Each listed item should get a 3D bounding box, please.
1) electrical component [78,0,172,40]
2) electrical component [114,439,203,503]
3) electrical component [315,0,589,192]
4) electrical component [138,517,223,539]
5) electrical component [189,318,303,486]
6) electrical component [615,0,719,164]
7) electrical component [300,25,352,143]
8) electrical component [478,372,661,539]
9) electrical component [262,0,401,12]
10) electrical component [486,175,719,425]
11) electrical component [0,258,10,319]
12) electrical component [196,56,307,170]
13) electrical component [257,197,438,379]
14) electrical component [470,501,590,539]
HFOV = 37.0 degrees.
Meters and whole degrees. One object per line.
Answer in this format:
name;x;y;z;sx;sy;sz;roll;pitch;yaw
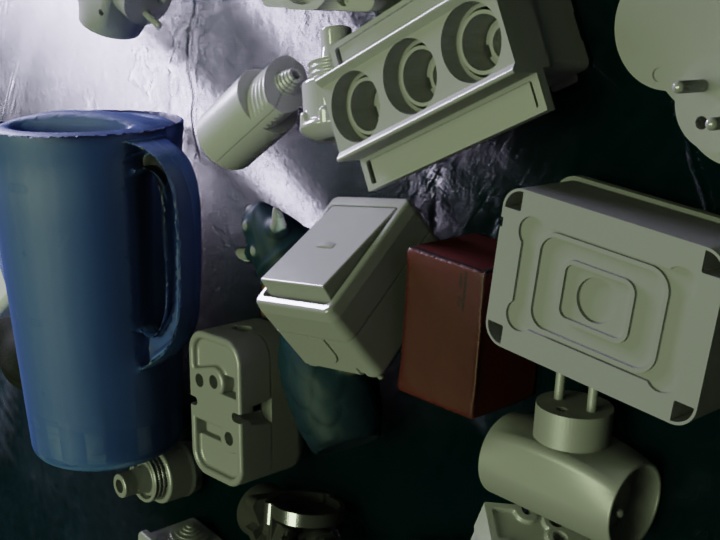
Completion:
electrical component;-0.154;-0.193;0.732;0.079;0.043;0.077;44;128;32
electrical component;-0.149;0.150;0.787;0.043;0.062;0.043;12;107;46
electrical component;0.044;-0.094;0.522;0.121;0.063;0.078;-21;83;48
electrical component;-0.119;0.240;0.783;0.100;0.048;0.099;23;115;43
electrical component;-0.069;0.082;0.686;0.054;0.059;0.095;13;108;46
electrical component;0.146;-0.064;0.408;0.138;0.074;0.052;56;134;23
electrical component;-0.011;-0.103;0.596;0.048;0.048;0.062;-7;87;48
electrical component;0.101;0.083;0.513;0.077;0.043;0.079;18;111;44
electrical component;-0.005;-0.210;0.551;0.089;0.062;0.150;16;110;45
electrical component;0.118;0.009;0.467;0.113;0.057;0.078;24;115;43
electrical component;-0.244;0.000;0.837;0.056;0.089;0.050;-34;73;46
electrical component;-0.061;-0.098;0.650;0.081;0.043;0.043;-33;74;46
electrical component;0.000;0.000;0.571;0.062;0.096;0.061;6;142;47
electrical component;0.079;0.151;0.544;0.048;0.066;0.055;-96;17;-51
